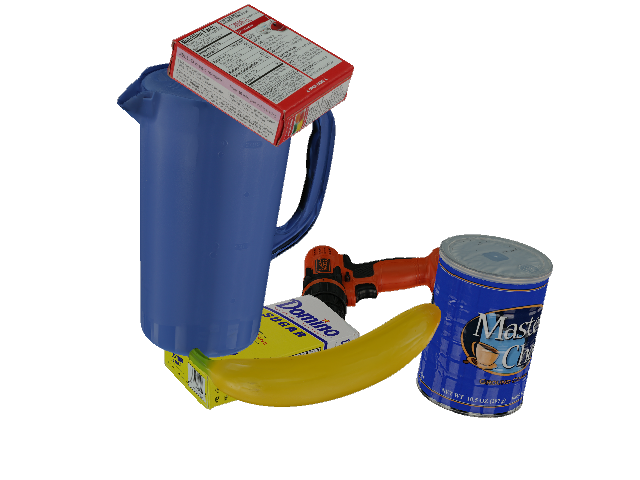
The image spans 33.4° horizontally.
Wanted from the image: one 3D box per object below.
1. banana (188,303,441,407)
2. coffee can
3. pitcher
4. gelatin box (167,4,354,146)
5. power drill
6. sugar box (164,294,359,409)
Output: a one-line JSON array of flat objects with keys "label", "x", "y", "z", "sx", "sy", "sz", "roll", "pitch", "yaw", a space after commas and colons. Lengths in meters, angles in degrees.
[{"label": "banana", "x": 0.005, "y": 0.087, "z": 0.792, "sx": 0.197, "sy": 0.069, "sz": 0.037, "roll": -9, "pitch": -38, "yaw": -12}, {"label": "coffee can", "x": 0.150, "y": 0.077, "z": 0.988, "sx": 0.103, "sy": 0.140, "sz": 0.103, "roll": 7, "pitch": 21, "yaw": -3}, {"label": "pitcher", "x": -0.086, "y": -0.026, "z": 0.927, "sx": 0.149, "sy": 0.243, "sz": 0.144, "roll": 15, "pitch": 24, "yaw": 19}, {"label": "gelatin box", "x": -0.037, "y": -0.103, "z": 0.652, "sx": 0.089, "sy": 0.030, "sz": 0.073, "roll": 33, "pitch": 45, "yaw": 18}, {"label": "power drill", "x": 0.071, "y": 0.057, "z": 1.231, "sx": 0.187, "sy": 0.057, "sz": 0.184, "roll": -2, "pitch": 28, "yaw": -1}, {"label": "sugar box", "x": -0.058, "y": 0.108, "z": 1.073, "sx": 0.175, "sy": 0.048, "sz": 0.093, "roll": -16, "pitch": 33, "yaw": -30}]
